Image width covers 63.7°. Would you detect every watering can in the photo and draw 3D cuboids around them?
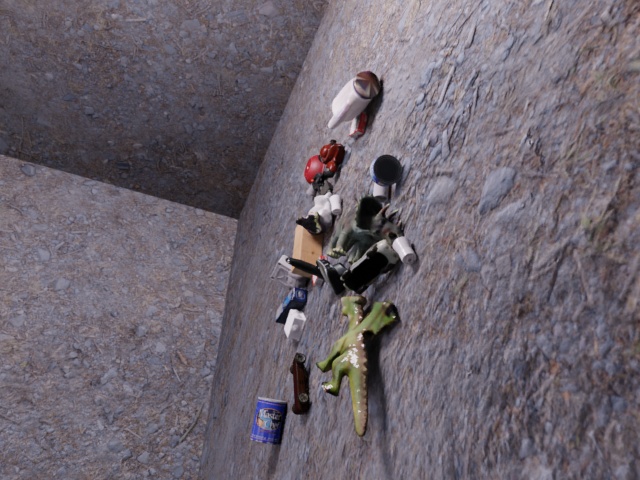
[{"bbox_3d":[0.129,-0.524,1.859,0.103,0.356,0.220,39,-46,-11],"label":"watering can"}]

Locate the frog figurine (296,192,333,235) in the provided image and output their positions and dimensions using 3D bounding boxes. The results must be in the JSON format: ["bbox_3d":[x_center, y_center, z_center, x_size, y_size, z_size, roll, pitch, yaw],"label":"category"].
[{"bbox_3d":[0.006,-0.097,1.922,0.162,0.123,0.135,-45,-2,-44],"label":"frog figurine"}]

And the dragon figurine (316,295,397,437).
[{"bbox_3d":[0.105,0.252,1.235,0.121,0.241,0.415,24,11,-19],"label":"dragon figurine"}]
